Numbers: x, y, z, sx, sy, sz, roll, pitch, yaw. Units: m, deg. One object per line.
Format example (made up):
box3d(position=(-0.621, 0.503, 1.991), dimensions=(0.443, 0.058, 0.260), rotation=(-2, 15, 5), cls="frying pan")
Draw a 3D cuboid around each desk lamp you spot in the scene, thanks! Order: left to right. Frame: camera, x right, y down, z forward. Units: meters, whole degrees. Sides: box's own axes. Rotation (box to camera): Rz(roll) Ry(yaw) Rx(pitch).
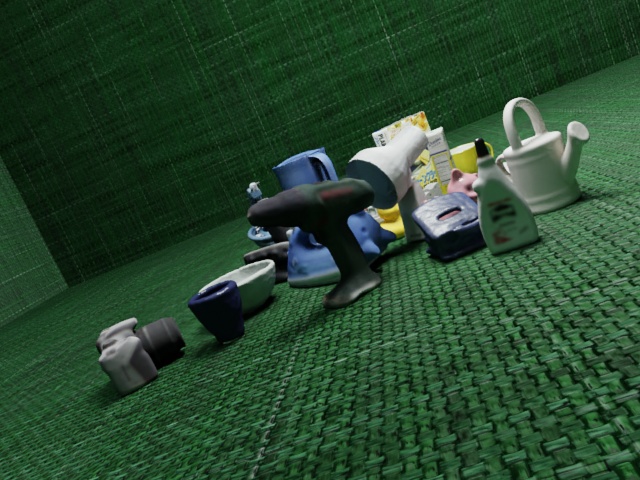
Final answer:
box3d(position=(0.172, -0.105, 1.126), dimensions=(0.204, 0.214, 0.117), rotation=(-29, 12, -32), cls="desk lamp")

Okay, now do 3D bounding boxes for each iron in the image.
box3d(position=(0.010, 0.004, 1.123), dimensions=(0.257, 0.141, 0.119), rotation=(-16, 12, 35), cls="iron")

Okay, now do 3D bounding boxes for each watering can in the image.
box3d(position=(0.372, -0.152, 0.974), dimensions=(0.172, 0.194, 0.101), rotation=(-16, 12, 36), cls="watering can")

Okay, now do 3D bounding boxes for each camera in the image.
box3d(position=(-0.314, 0.186, 1.010), dimensions=(0.137, 0.101, 0.143), rotation=(-26, 10, -16), cls="camera")

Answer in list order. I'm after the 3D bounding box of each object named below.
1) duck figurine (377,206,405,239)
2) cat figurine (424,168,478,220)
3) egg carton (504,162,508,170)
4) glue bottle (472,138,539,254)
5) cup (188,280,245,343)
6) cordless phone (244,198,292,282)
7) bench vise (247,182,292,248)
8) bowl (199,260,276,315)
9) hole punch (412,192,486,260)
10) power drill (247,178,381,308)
box3d(position=(0.148, -0.045, 1.236), dimensions=(0.104, 0.086, 0.077), rotation=(-24, 10, -6), cls="duck figurine")
box3d(position=(0.249, -0.071, 1.047), dimensions=(0.128, 0.118, 0.067), rotation=(-24, 10, -5), cls="cat figurine")
box3d(position=(0.379, -0.114, 1.123), dimensions=(0.107, 0.069, 0.151), rotation=(-12, 15, 47), cls="egg carton")
box3d(position=(0.261, -0.069, 0.848), dimensions=(0.078, 0.173, 0.037), rotation=(-20, 10, 15), cls="glue bottle")
box3d(position=(-0.169, 0.127, 1.014), dimensions=(0.091, 0.095, 0.118), rotation=(-20, 10, 17), cls="cup")
box3d(position=(-0.116, 0.001, 1.296), dimensions=(0.147, 0.185, 0.094), rotation=(-18, 11, 28), cls="cordless phone")
box3d(position=(-0.159, -0.043, 1.526), dimensions=(0.122, 0.220, 0.206), rotation=(-30, 12, -33), cls="bench vise")
box3d(position=(-0.156, 0.107, 1.151), dimensions=(0.167, 0.075, 0.167), rotation=(-22, 10, 4), cls="bowl")
box3d(position=(0.223, -0.027, 0.955), dimensions=(0.109, 0.091, 0.101), rotation=(-24, 10, -7), cls="hole punch")
box3d(position=(0.011, 0.000, 0.944), dimensions=(0.230, 0.208, 0.075), rotation=(-29, 12, -32), cls="power drill")
